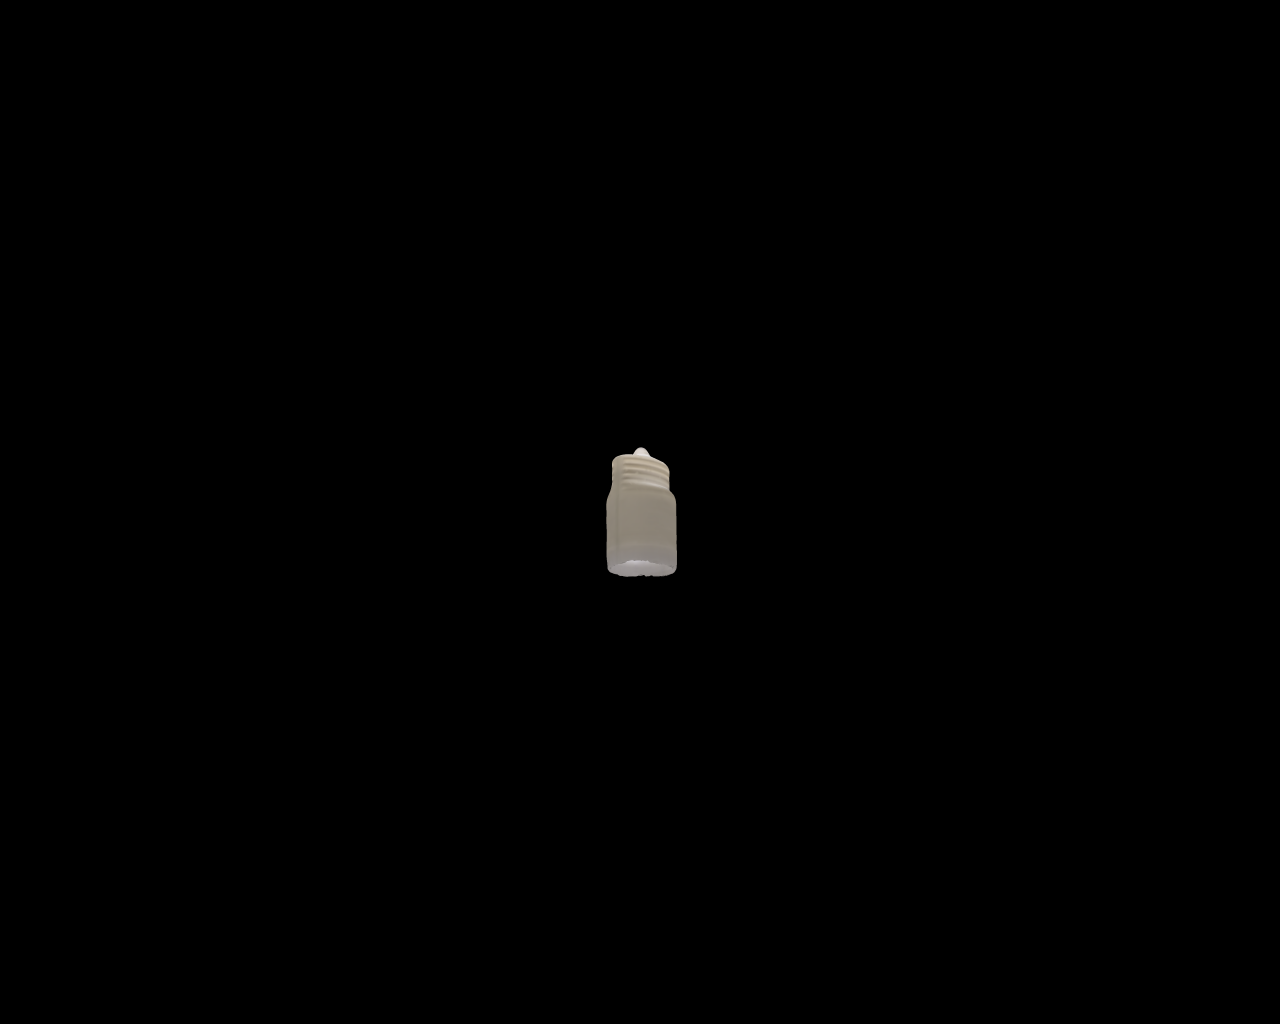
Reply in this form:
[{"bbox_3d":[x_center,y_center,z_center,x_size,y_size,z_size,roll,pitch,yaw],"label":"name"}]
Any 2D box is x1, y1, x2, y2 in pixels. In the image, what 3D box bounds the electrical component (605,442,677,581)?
[{"bbox_3d":[0.001,-0.003,0.650,0.043,0.081,0.043,0,-16,0],"label":"electrical component"}]
